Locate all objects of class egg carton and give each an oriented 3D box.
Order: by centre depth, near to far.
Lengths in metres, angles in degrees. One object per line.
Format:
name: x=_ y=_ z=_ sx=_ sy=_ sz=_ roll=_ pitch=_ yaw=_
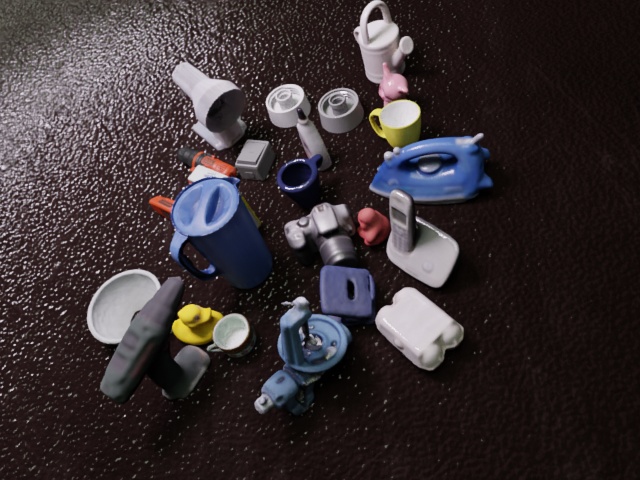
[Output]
egg carton: x=0.174 y=0.157 z=1.020 sx=0.107 sy=0.069 sz=0.150 roll=-43 pitch=56 yaw=-12

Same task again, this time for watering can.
watering can: x=0.149 y=-0.479 z=1.369 sx=0.172 sy=0.194 sz=0.101 roll=12 pitch=62 yaw=24

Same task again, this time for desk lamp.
desk lamp: x=-0.260 y=-0.316 z=1.375 sx=0.118 sy=0.214 sz=0.202 roll=-44 pitch=56 yaw=-13

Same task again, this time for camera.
camera: x=0.011 y=0.004 z=1.151 sx=0.143 sy=0.101 sz=0.136 roll=-22 pitch=54 yaw=2

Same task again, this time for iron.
iron: x=0.217 y=-0.155 z=1.168 sx=0.257 sy=0.142 sz=0.118 roll=-5 pitch=57 yaw=14

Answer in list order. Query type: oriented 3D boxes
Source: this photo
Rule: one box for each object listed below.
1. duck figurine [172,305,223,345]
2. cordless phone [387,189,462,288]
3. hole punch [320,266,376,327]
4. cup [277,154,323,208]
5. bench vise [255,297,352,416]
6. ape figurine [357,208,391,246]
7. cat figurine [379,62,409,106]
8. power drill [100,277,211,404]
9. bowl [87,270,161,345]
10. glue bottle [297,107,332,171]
duck figurine: x=-0.251 y=0.160 z=1.138 sx=0.104 sy=0.086 sz=0.077 roll=-11 pitch=55 yaw=10
cordless phone: x=0.185 y=-0.007 z=1.053 sx=0.147 sy=0.185 sz=0.094 roll=31 pitch=71 yaw=31
hole punch: x=0.054 y=0.102 z=1.080 sx=0.101 sy=0.091 sz=0.108 roll=-9 pitch=56 yaw=11
cup: x=-0.030 y=-0.126 z=1.253 sx=0.091 sy=0.095 sz=0.118 roll=35 pitch=73 yaw=32
bench vise: x=-0.031 y=0.199 z=0.962 sx=0.121 sy=0.220 sz=0.207 roll=13 pitch=62 yaw=24
ape figurine: x=0.101 y=-0.034 z=1.154 sx=0.076 sy=0.092 sz=0.078 roll=-1 pitch=58 yaw=17
cat figurine: x=0.169 y=-0.360 z=1.332 sx=0.067 sy=0.118 sz=0.127 roll=-17 pitch=54 yaw=6
power drill: x=-0.286 y=0.202 z=1.045 sx=0.075 sy=0.209 sz=0.230 roll=22 pitch=66 yaw=28
bowl: x=-0.391 y=0.150 z=1.194 sx=0.167 sy=0.075 sz=0.167 roll=-8 pitch=56 yaw=12
glue bottle: x=-0.023 y=-0.231 z=1.272 sx=0.037 sy=0.173 sz=0.078 roll=-35 pitch=55 yaw=-7
